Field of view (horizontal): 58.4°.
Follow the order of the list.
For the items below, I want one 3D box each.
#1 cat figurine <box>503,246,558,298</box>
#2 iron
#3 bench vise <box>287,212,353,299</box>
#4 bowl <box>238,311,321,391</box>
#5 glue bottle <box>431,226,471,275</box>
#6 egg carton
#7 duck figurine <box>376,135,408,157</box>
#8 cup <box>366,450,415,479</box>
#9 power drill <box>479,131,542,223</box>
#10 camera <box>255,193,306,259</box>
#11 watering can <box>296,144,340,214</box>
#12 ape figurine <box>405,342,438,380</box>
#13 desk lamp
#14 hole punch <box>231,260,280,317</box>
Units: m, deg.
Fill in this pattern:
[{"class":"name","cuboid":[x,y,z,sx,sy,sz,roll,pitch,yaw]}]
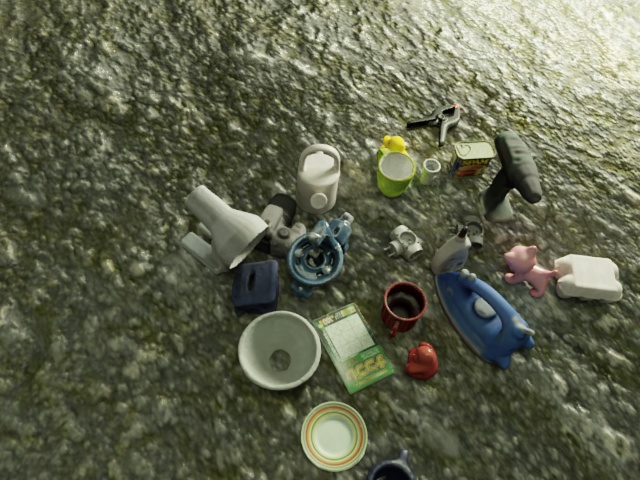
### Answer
[{"class":"cat figurine","cuboid":[0.475,0.060,1.303,0.127,0.118,0.067,26,60,11]},{"class":"iron","cuboid":[0.349,0.141,1.228,0.119,0.141,0.257,-32,66,-22]},{"class":"bench vise","cuboid":[0.000,0.001,1.235,0.121,0.220,0.207,15,59,4]},{"class":"bowl","cuboid":[-0.083,0.235,1.170,0.167,0.075,0.167,2,58,-4]},{"class":"glue bottle","cuboid":[0.302,0.020,1.279,0.078,0.173,0.037,-12,60,-12]},{"class":"egg carton","cuboid":[0.618,0.091,1.326,0.150,0.069,0.107,6,58,-2]},{"class":"duck figurine","cuboid":[0.196,-0.225,1.470,0.078,0.086,0.104,-39,69,-24]},{"class":"cup","cuboid":[0.128,0.446,1.049,0.091,0.095,0.118,24,60,10]},{"class":"power drill","cuboid":[0.453,-0.134,1.366,0.075,0.208,0.229,-2,59,-6]},{"class":"camera","cuboid":[-0.090,-0.040,1.322,0.143,0.101,0.137,20,59,7]},{"class":"watering can","cuboid":[-0.001,-0.148,1.341,0.101,0.194,0.172,-17,61,-14]},{"class":"ape figurine","cuboid":[0.212,0.246,1.181,0.078,0.092,0.076,-31,66,-21]},{"class":"desk lamp","cuboid":[-0.212,-0.013,1.228,0.203,0.213,0.118,35,62,16]},{"class":"hole punch","cuboid":[-0.139,0.102,1.236,0.101,0.091,0.108,4,58,-3]}]
